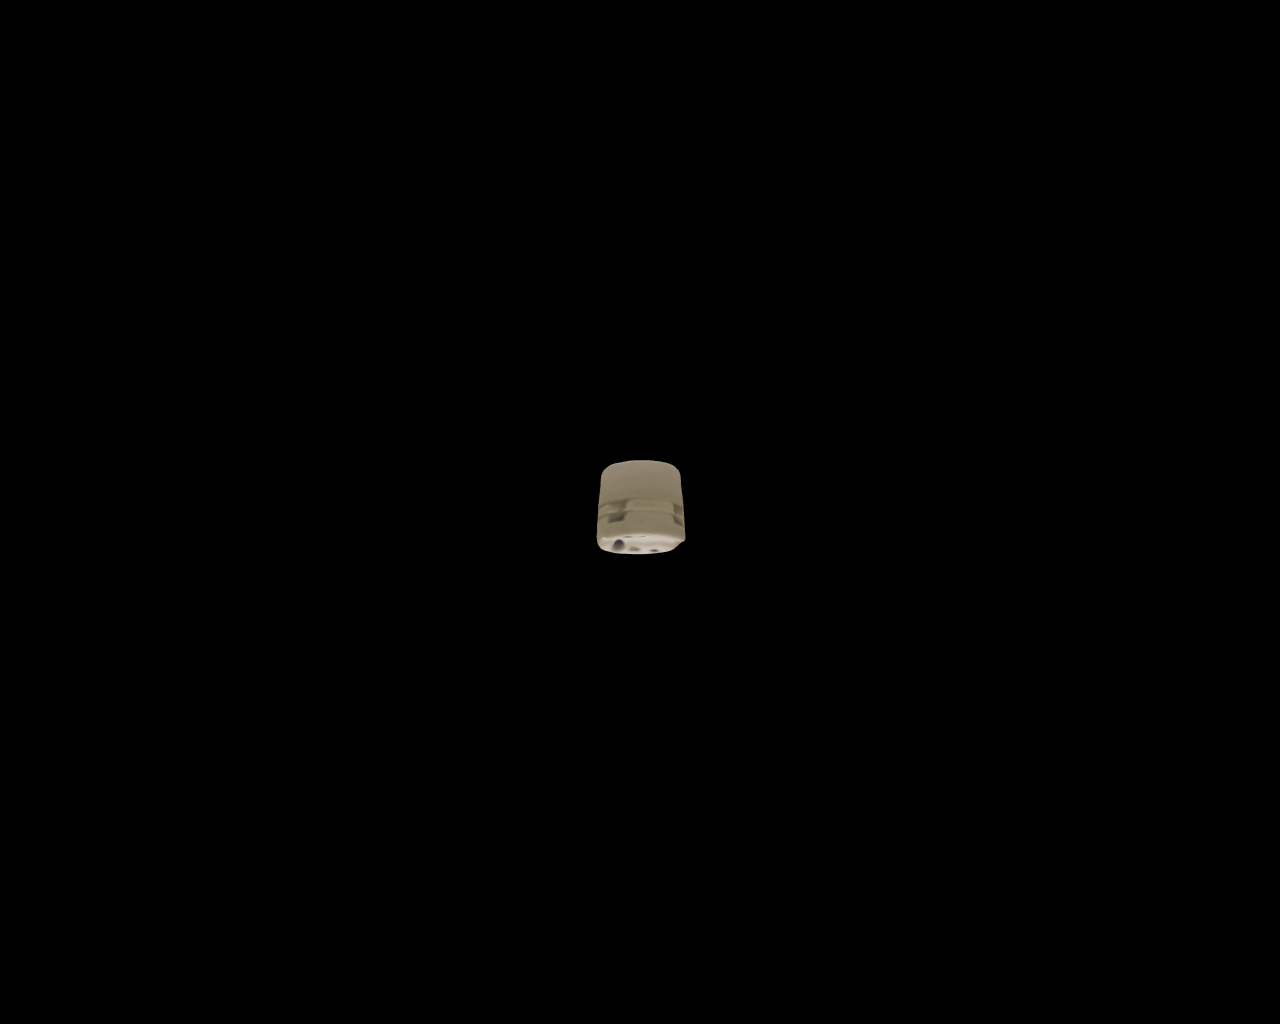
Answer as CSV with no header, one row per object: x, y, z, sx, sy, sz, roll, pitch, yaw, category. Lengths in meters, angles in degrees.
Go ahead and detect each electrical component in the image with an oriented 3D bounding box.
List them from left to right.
0.001,-0.003,0.650,0.055,0.047,0.055,0,-15,0,electrical component
